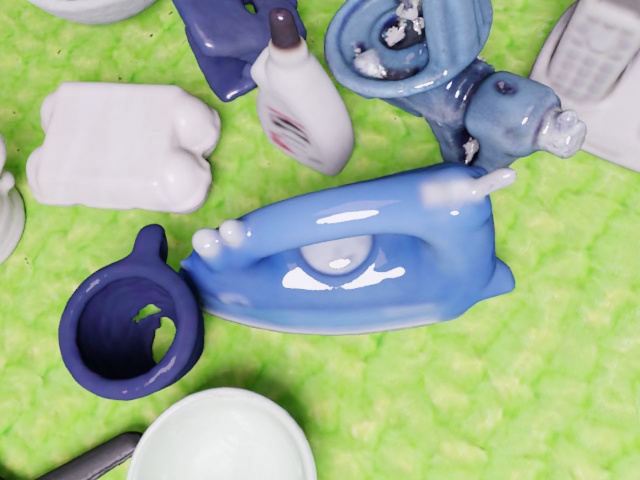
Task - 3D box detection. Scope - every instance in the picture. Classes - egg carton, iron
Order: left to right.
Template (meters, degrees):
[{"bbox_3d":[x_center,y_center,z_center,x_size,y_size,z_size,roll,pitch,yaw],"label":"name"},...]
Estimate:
[{"bbox_3d":[-0.157,-0.073,0.465,0.150,0.069,0.107,3,73,6],"label":"egg carton"},{"bbox_3d":[0.004,0.001,0.389,0.258,0.141,0.118,-10,72,2],"label":"iron"}]

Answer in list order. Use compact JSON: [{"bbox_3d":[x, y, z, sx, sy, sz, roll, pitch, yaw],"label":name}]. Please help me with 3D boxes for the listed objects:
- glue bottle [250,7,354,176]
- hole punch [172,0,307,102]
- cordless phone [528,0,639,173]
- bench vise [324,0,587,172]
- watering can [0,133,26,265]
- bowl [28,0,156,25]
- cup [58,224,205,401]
[{"bbox_3d":[-0.016,-0.105,0.408,0.078,0.173,0.037,27,77,13],"label":"glue bottle"},{"bbox_3d":[-0.069,-0.193,0.484,0.101,0.091,0.108,-27,72,-4],"label":"hole punch"},{"bbox_3d":[0.231,-0.130,0.388,0.147,0.185,0.094,26,77,13],"label":"cordless phone"},{"bbox_3d":[0.093,-0.143,0.386,0.207,0.220,0.121,20,75,11],"label":"bench vise"},{"bbox_3d":[-0.315,-0.035,0.401,0.100,0.194,0.173,34,79,14],"label":"watering can"},{"bbox_3d":[-0.197,-0.260,0.525,0.167,0.075,0.167,-1,72,5],"label":"bowl"},{"bbox_3d":[-0.118,0.055,0.408,0.091,0.095,0.118,4,73,7],"label":"cup"}]
